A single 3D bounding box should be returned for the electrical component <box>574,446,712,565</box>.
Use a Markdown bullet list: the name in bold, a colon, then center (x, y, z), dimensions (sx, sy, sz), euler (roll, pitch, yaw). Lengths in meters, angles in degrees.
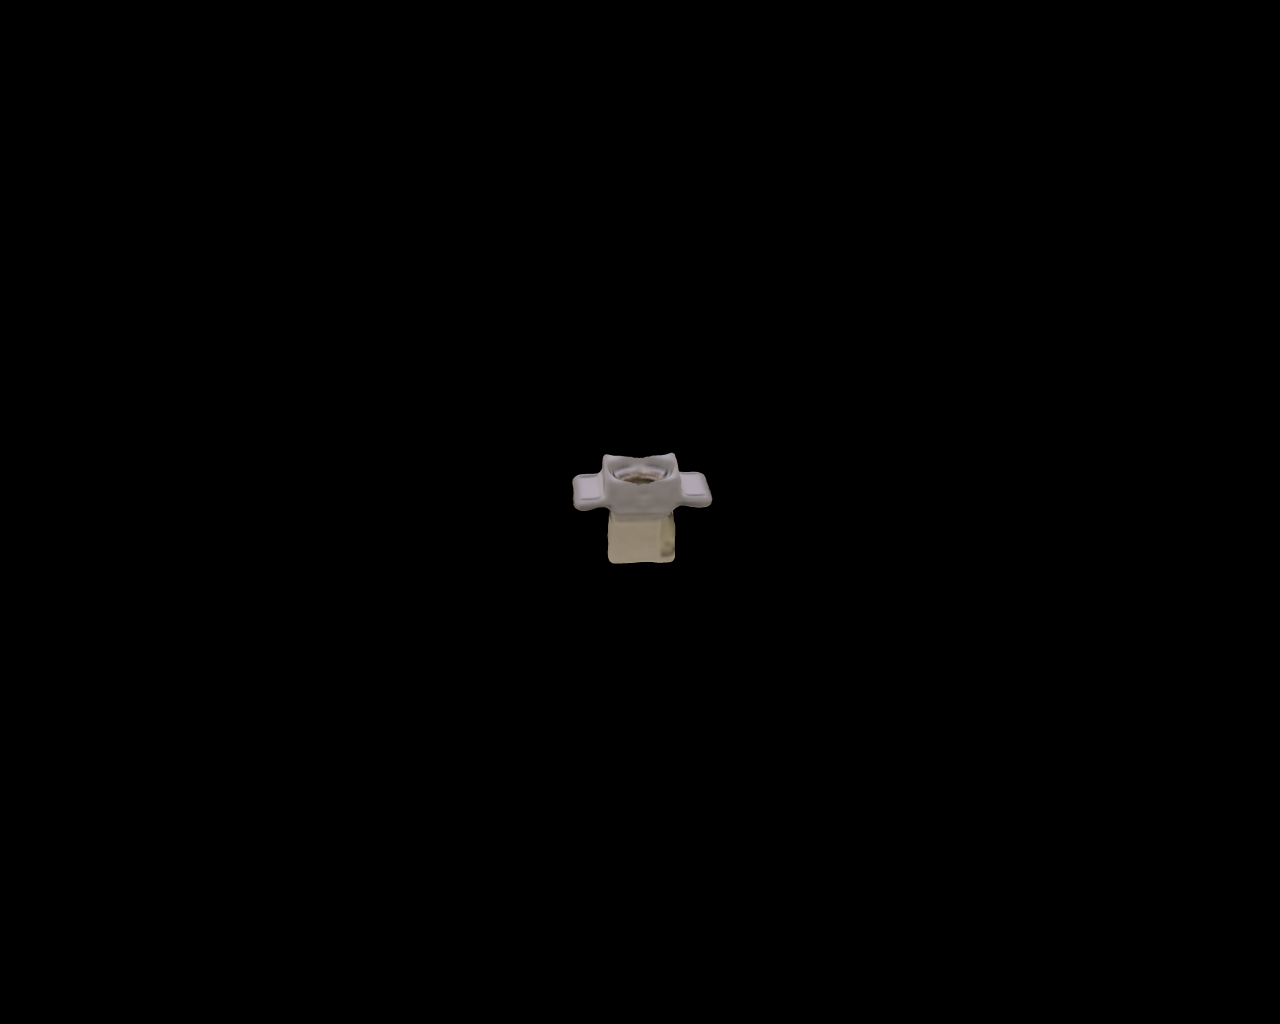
- **electrical component**: center (0.001, -0.003, 0.650), dimensions (0.081, 0.063, 0.042), euler (-1, 28, -2)
